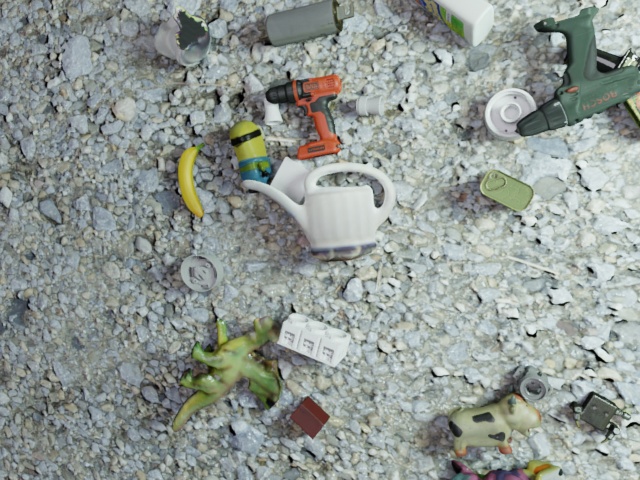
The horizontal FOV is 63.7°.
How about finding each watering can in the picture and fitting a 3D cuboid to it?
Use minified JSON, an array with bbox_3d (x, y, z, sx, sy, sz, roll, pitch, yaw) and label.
[{"bbox_3d":[0.004,-0.059,1.178,0.348,0.224,0.104,-5,2,-1],"label":"watering can"}]

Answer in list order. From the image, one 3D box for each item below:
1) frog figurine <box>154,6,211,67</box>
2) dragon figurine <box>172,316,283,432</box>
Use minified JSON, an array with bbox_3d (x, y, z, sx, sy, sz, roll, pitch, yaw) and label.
[{"bbox_3d":[-0.354,-0.509,1.322,0.124,0.137,0.158,-24,7,-33],"label":"frog figurine"},{"bbox_3d":[-0.217,0.360,1.319,0.243,0.406,0.123,23,13,9],"label":"dragon figurine"}]
